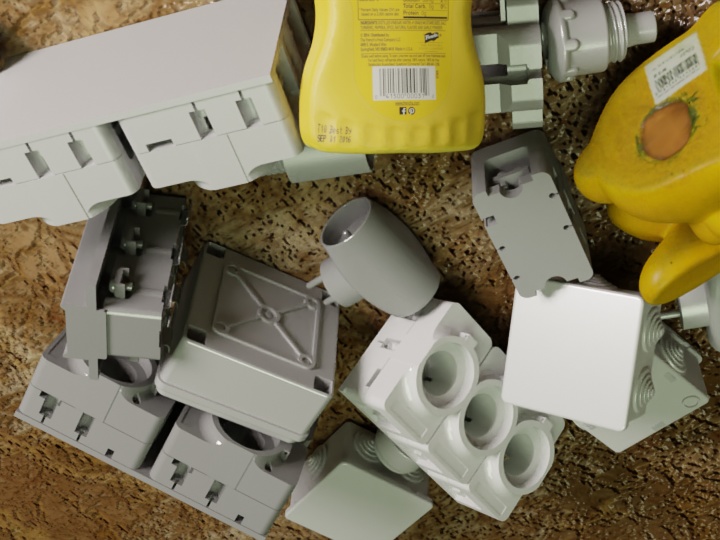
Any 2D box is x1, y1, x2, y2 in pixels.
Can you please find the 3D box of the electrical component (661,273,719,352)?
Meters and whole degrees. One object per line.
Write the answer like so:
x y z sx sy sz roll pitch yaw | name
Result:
0.237 0.019 0.729 0.079 0.043 0.077 -10 129 12 | electrical component

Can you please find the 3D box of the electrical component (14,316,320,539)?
-0.126 0.095 0.752 0.186 0.105 0.060 28 114 -4 | electrical component

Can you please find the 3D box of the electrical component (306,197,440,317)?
0.000 0.000 0.729 0.079 0.043 0.077 -30 122 26 | electrical component

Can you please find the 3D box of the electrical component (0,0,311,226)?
-0.122 -0.092 0.619 0.186 0.105 0.060 -11 129 13 | electrical component

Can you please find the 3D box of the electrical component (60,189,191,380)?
-0.147 0.001 0.689 0.063 0.121 0.078 6 130 -5 | electrical component

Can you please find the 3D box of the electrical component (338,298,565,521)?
0.072 0.099 0.766 0.150 0.089 0.062 46 160 -29 | electrical component

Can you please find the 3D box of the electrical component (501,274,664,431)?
0.149 0.052 0.718 0.100 0.048 0.099 11 98 33 | electrical component

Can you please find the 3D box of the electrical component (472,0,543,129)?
0.074 -0.119 0.614 0.057 0.058 0.078 -4 119 7 | electrical component

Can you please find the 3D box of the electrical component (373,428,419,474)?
0.043 0.126 0.832 0.045 0.045 0.055 29 126 -19 | electrical component

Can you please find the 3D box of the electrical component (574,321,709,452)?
0.190 0.078 0.778 0.100 0.048 0.100 36 123 -25 | electrical component

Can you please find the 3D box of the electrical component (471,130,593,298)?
0.109 -0.037 0.682 0.050 0.055 0.089 -19 126 18 | electrical component

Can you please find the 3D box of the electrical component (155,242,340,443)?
-0.074 0.048 0.733 0.109 0.108 0.056 23 125 -15 | electrical component

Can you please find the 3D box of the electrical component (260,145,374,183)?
-0.035 -0.077 0.667 0.081 0.043 0.043 -7 129 10 | electrical component

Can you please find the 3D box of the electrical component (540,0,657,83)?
0.135 -0.133 0.608 0.062 0.048 0.048 -8 129 2 | electrical component

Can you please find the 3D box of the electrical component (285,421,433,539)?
0.000 0.177 0.875 0.100 0.048 0.099 29 126 -19 | electrical component
